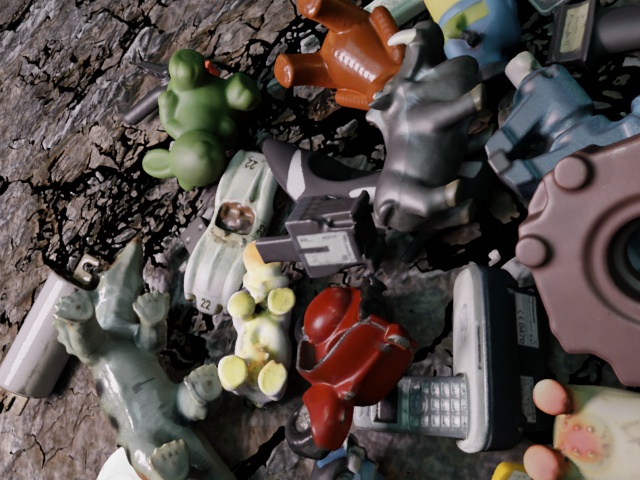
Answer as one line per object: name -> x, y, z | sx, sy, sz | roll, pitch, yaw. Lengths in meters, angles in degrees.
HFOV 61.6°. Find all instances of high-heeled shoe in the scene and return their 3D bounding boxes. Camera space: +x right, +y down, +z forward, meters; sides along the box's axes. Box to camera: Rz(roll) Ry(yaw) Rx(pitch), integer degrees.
high-heeled shoe -> 0.050, -0.084, 0.553 | 0.249, 0.086, 0.145 | 37, 115, 19

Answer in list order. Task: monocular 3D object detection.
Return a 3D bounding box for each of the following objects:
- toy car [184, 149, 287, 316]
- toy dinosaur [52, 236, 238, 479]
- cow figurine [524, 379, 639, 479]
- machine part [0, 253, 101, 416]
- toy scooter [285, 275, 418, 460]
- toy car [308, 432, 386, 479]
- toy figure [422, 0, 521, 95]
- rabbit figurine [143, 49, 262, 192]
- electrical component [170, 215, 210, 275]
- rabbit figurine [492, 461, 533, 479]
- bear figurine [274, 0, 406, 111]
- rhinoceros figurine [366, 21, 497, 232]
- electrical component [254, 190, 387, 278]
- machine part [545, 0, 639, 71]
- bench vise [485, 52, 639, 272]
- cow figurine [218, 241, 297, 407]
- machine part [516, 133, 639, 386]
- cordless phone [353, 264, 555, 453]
toy car -> -0.100, -0.009, 0.639 | 0.074, 0.056, 0.201 | 17, 81, 18
toy dinosaur -> -0.189, 0.174, 0.597 | 0.405, 0.131, 0.192 | 58, 151, 21
cow figurine -> 0.252, 0.141, 0.345 | 0.195, 0.127, 0.085 | -6, 73, 46
machine part -> -0.382, 0.131, 0.761 | 0.079, 0.079, 0.243 | 24, 87, 36
toy scooter -> 0.030, 0.090, 0.472 | 0.135, 0.075, 0.184 | -49, 16, 30
toy car -> 0.024, 0.254, 0.449 | 0.103, 0.109, 0.161 | 24, 79, 1
toy figure -> 0.152, -0.238, 0.552 | 0.089, 0.082, 0.180 | -13, 80, 12
rabbit figurine -> -0.163, -0.132, 0.682 | 0.159, 0.121, 0.170 | -40, 39, 34
electrical component -> -0.155, 0.000, 0.701 | 0.094, 0.021, 0.063 | -44, 55, 12
rabbit figurine -> 0.156, 0.259, 0.347 | 0.122, 0.162, 0.173 | 10, 95, 22
bear figurine -> 0.054, -0.172, 0.576 | 0.196, 0.132, 0.120 | 60, 136, 36
rhinoceros figurine -> 0.093, -0.098, 0.473 | 0.112, 0.073, 0.190 | 4, 79, 30
electrical component -> -0.001, -0.002, 0.532 | 0.119, 0.074, 0.048 | -8, 32, 30
machine part -> 0.282, -0.196, 0.491 | 0.139, 0.039, 0.084 | 1, 65, 34
bench vise -> 0.260, -0.091, 0.406 | 0.240, 0.128, 0.224 | -35, 58, 19
cow figurine -> -0.057, 0.087, 0.573 | 0.068, 0.098, 0.167 | 2, 63, 4
machine part -> 0.219, 0.009, 0.339 | 0.180, 0.056, 0.179 | 10, 108, 34
cordless phone -> 0.100, 0.106, 0.475 | 0.184, 0.088, 0.146 | -18, 62, 47
